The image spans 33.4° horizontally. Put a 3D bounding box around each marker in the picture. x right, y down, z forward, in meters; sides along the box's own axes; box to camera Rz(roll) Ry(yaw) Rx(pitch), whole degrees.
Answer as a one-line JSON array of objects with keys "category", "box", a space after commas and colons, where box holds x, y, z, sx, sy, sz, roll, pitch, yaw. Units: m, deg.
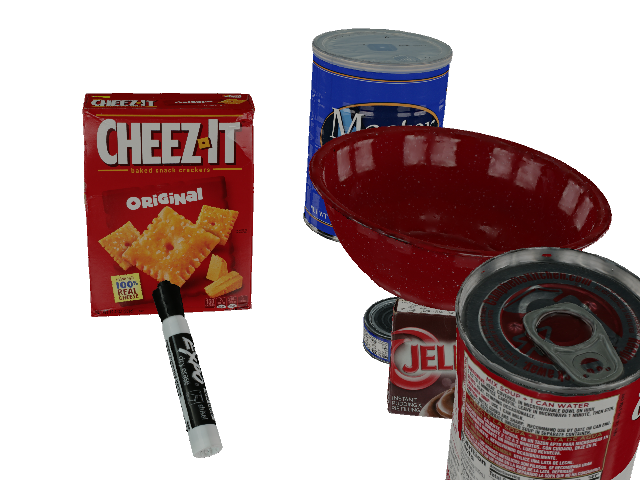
[{"category": "marker", "box": [-0.087, 0.080, 0.687, 0.020, 0.121, 0.020, -15, -26, -8]}]

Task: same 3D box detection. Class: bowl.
[{"category": "bowl", "box": [0.071, -0.007, 0.579, 0.162, 0.055, 0.162, 6, 27, -3]}]

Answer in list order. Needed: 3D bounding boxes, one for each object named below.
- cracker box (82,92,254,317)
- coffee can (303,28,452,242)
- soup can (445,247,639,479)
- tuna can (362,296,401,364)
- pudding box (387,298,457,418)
[{"category": "cracker box", "box": [-0.149, -0.034, 1.056, 0.164, 0.214, 0.072, -1, 21, -9]}, {"category": "coffee can", "box": [0.041, -0.079, 0.806, 0.103, 0.140, 0.103, 3, 24, -1]}, {"category": "soup can", "box": [0.079, 0.063, 0.378, 0.068, 0.102, 0.068, -1, 39, 1]}, {"category": "tuna can", "box": [0.088, 0.096, 1.142, 0.086, 0.034, 0.086, -1, 30, 1]}, {"category": "pudding box", "box": [0.112, 0.097, 0.864, 0.113, 0.090, 0.039, 3, 20, 5]}]
